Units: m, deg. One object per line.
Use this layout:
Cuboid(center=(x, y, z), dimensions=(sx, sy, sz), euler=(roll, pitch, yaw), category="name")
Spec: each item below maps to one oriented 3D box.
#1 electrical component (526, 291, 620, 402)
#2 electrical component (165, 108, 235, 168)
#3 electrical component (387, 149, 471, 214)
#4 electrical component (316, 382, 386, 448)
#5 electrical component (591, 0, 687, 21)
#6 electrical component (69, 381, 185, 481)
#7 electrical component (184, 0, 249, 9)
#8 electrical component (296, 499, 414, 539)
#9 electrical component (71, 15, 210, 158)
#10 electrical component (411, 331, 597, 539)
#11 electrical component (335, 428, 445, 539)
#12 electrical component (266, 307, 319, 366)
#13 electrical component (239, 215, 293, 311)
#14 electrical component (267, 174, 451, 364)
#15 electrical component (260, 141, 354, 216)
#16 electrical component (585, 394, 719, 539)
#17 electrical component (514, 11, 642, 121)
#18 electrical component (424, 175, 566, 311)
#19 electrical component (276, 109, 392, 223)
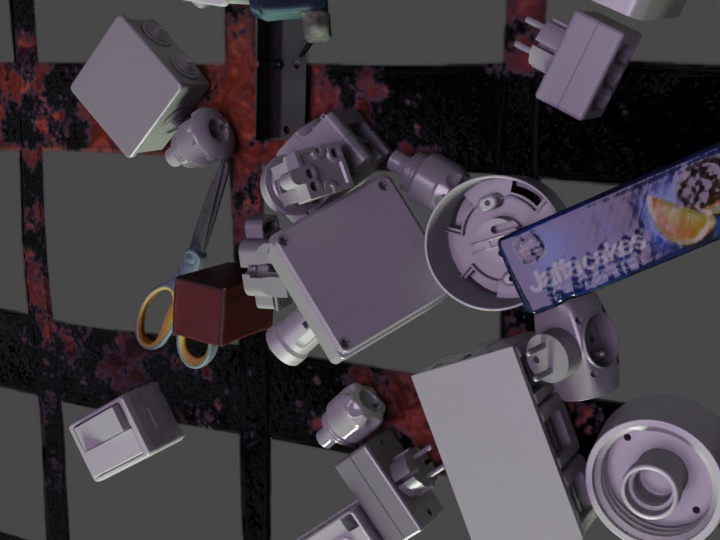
Cuboid(center=(0.148, 0.058, 0.782), dimensions=(0.044, 0.079, 0.077), euler=(-13, 94, 48), category="electrical component")
Cuboid(center=(-0.142, -0.108, 0.924), dimensions=(0.062, 0.048, 0.048), euler=(-23, 89, 37), category="electrical component")
Cuboid(center=(0.050, -0.071, 0.828), dimensions=(0.062, 0.043, 0.043), euler=(32, 114, 20), category="electrical component")
Cuboid(center=(-0.011, 0.126, 0.903), dimensions=(0.062, 0.043, 0.043), euler=(-44, 79, 29), category="electrical component")
Cuboid(center=(0.174, -0.203, 0.694), dimensions=(0.078, 0.113, 0.057), euler=(30, 116, 20), category="electrical component")
Cuboid(center=(-0.227, 0.156, 1.014), dimensions=(0.096, 0.061, 0.061), euler=(-29, 86, 30), category="electrical component")
Cuboid(center=(-0.129, -0.265, 0.881), dimensions=(0.100, 0.048, 0.099), euler=(16, 107, 25), category="electrical component")
Cuboid(center=(-0.002, 0.262, 0.918), dimensions=(0.109, 0.056, 0.108), euler=(-39, 81, 29), category="electrical component")
Cuboid(center=(-0.190, -0.160, 0.936), dimensions=(0.099, 0.048, 0.099), euler=(49, 118, 11), category="electrical component")
Cuboid(center=(0.115, 0.132, 0.825), dimensions=(0.089, 0.062, 0.150), euler=(-20, 91, 30), category="electrical component")
Cuboid(center=(0.038, 0.170, 0.883), dimensions=(0.076, 0.047, 0.083), euler=(-39, 81, 29), category="electrical component")
Cuboid(center=(-0.050, 0.052, 0.911), dimensions=(0.046, 0.040, 0.040), euler=(-40, 80, 23), category="electrical component")
Cuboid(center=(-0.060, -0.006, 0.893), dimensions=(0.057, 0.058, 0.078), euler=(2, 108, 29), category="electrical component")
Cuboid(center=(0.000, 0.000, 0.832), dimensions=(0.109, 0.056, 0.108), euler=(-30, 84, -14), category="electrical component")
Cuboid(center=(-0.043, -0.068, 0.811), dimensions=(0.055, 0.066, 0.048), euler=(-18, 92, 49), category="electrical component")
Cuboid(center=(0.215, 0.149, 0.775), dimensions=(0.108, 0.060, 0.108), euler=(6, 103, 27), category="electrical component")
Cuboid(center=(0.145, -0.152, 0.758), dimensions=(0.077, 0.047, 0.065), euler=(33, 115, 21), category="electrical component")
Cuboid(center=(0.105, -0.023, 0.796), dimensions=(0.099, 0.064, 0.099), euler=(6, 103, 27), category="electrical component")
Cuboid(center=(-0.029, -0.084, 0.864), dimensions=(0.089, 0.050, 0.055), euler=(-44, 80, 28), category="electrical component")
